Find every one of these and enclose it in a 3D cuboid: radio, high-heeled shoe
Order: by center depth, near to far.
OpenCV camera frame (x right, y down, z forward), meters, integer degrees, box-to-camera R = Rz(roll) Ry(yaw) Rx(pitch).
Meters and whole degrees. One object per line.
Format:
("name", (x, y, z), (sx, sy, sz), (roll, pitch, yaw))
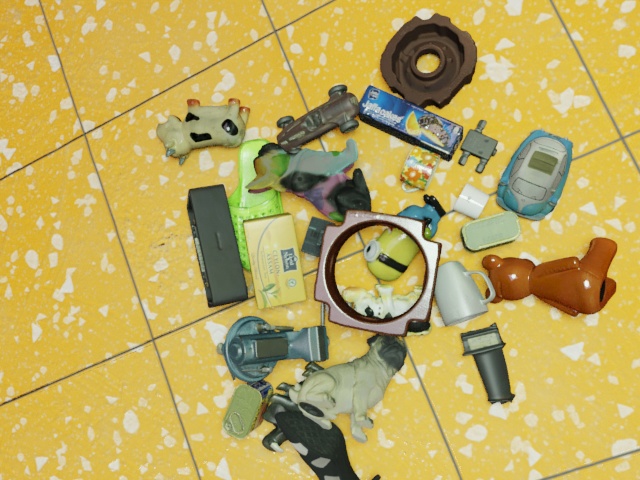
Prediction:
("high-heeled shoe", (-0.002, 0.418, 0.989), (0.249, 0.086, 0.145), (35, 120, 2))
("radio", (-0.206, 0.017, 1.058), (0.073, 0.131, 0.229), (-10, 82, -19))

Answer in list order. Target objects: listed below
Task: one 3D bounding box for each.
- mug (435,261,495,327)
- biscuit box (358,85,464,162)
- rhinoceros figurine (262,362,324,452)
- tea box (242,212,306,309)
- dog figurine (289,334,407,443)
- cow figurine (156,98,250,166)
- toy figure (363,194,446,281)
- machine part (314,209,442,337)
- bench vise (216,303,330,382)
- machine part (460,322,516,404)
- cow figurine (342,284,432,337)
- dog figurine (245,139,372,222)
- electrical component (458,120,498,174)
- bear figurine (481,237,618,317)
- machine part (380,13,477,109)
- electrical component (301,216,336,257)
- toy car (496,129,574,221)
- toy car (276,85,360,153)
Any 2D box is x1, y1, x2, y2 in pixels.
("mug", (0.251, 0.088, 0.960), (0.109, 0.081, 0.107), (-38, 66, 41))
("biscuit box", (0.169, -0.222, 1.020), (0.203, 0.062, 0.059), (28, 92, 15))
("rhinoceros figurine", (-0.042, 0.323, 1.033), (0.190, 0.073, 0.112), (-45, 90, 3))
("tea box", (-0.089, 0.038, 1.031), (0.098, 0.068, 0.169), (-12, 98, -9))
("dog figurine", (0.055, 0.239, 0.971), (0.172, 0.121, 0.190), (26, 53, 2))
("cow figurine", (-0.249, -0.225, 1.121), (0.195, 0.085, 0.127), (2, 80, 14))
("toy figure", (0.159, -0.002, 0.998), (0.180, 0.082, 0.089), (-43, 76, 6))
("machine part", (0.099, 0.055, 0.925), (0.202, 0.087, 0.201), (9, 89, 15))
("bench vise", (-0.104, 0.199, 1.020), (0.241, 0.223, 0.128), (-15, 88, 45))
("machine part", (0.306, 0.225, 0.965), (0.084, 0.039, 0.139), (-19, 79, 4))
("cow figurine", (0.124, 0.129, 0.998), (0.167, 0.068, 0.098), (1, 93, 6))
("dog figurine", (-0.028, -0.101, 1.012), (0.219, 0.108, 0.191), (-15, 91, -2))
("electrical component", (0.300, -0.175, 1.003), (0.063, 0.021, 0.094), (27, 92, 15))
("bear figurine", (0.392, 0.063, 0.929), (0.196, 0.132, 0.120), (9, 126, 43))
("machine part", (0.206, -0.335, 1.023), (0.180, 0.056, 0.179), (-1, 86, 16))
("electrical component", (-0.002, -0.003, 1.019), (0.048, 0.119, 0.074), (17, 93, 15))
("toy car", (0.383, -0.118, 0.937), (0.109, 0.103, 0.161), (27, 95, 14))
("toy car", (-0.012, -0.226, 1.050), (0.202, 0.053, 0.089), (-20, 84, 32))
